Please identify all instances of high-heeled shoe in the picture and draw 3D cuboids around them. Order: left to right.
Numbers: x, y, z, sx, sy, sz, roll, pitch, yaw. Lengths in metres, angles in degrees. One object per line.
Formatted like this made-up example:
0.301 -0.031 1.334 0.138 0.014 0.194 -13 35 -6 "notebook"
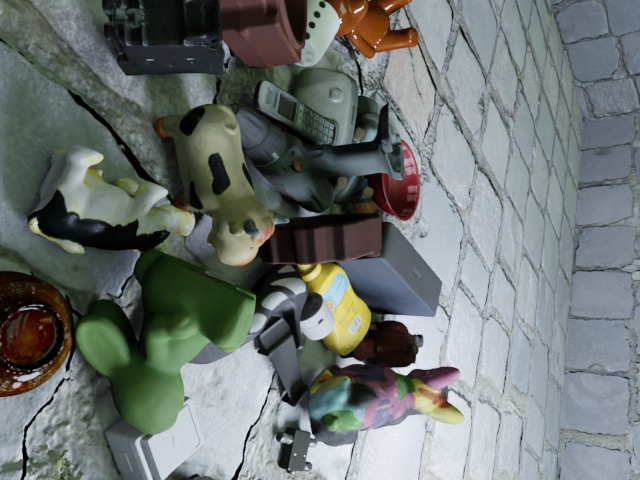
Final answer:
-0.114 0.077 0.693 0.248 0.086 0.145 10 49 -40 "high-heeled shoe"

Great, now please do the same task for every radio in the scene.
0.110 0.058 0.938 0.229 0.131 0.073 45 53 -43 "radio"

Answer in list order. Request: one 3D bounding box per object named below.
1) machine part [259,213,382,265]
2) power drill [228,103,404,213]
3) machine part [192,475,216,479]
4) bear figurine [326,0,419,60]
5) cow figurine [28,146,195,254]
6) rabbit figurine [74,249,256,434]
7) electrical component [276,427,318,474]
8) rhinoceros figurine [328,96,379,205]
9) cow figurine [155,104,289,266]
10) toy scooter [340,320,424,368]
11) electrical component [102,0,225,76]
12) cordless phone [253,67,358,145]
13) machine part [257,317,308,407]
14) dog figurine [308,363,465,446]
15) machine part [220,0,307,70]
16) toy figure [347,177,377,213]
-0.002 -0.002 0.759 0.179 0.180 0.056 -14 102 -54 "machine part"
0.005 -0.122 0.742 0.231 0.207 0.086 54 27 -52 "power drill"
-0.174 0.323 0.567 0.243 0.079 0.079 -10 96 -54 "machine part"
0.075 -0.392 0.929 0.196 0.132 0.120 -4 86 -60 "bear figurine"
-0.206 -0.020 0.556 0.167 0.068 0.098 32 68 -45 "cow figurine"
-0.159 0.105 0.532 0.159 0.121 0.170 25 86 -13 "rabbit figurine"
-0.038 0.317 0.806 0.094 0.021 0.063 37 59 -48 "electrical component"
0.059 -0.150 0.905 0.073 0.112 0.190 19 84 -23 "rhinoceros figurine"
-0.113 -0.064 0.640 0.085 0.127 0.194 -22 103 -50 "cow figurine"
0.129 0.185 0.953 0.184 0.135 0.075 0 86 -56 "toy scooter"
-0.161 -0.215 0.577 0.134 0.115 0.058 -177 -95 -82 "electrical component"
-0.029 -0.212 0.810 0.184 0.089 0.146 24 69 -47 "cordless phone"
-0.053 0.172 0.784 0.084 0.039 0.138 -35 114 -56 "machine part"
0.109 0.248 0.834 0.191 0.219 0.108 3 81 -71 "dog figurine"
-0.074 -0.338 0.686 0.201 0.087 0.201 7 81 -82 "machine part"
0.082 -0.041 0.965 0.058 0.064 0.154 -39 120 -32 "toy figure"
